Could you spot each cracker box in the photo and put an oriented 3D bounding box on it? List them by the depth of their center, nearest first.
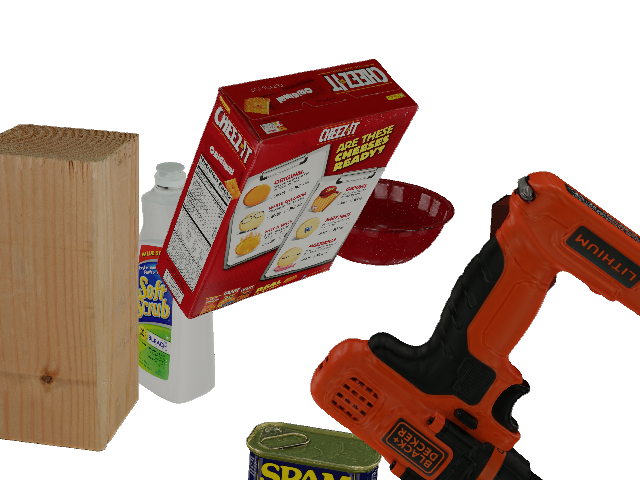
[{"bbox_3d":[-0.034,-0.043,0.895,0.163,0.072,0.214,-18,-32,-37],"label":"cracker box"}]

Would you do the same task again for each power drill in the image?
[{"bbox_3d":[0.114,0.072,0.584,0.184,0.188,0.057,37,14,-3],"label":"power drill"}]

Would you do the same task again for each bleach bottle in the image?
[{"bbox_3d":[-0.156,0.039,1.101,0.067,0.251,0.103,-21,33,-40],"label":"bleach bottle"}]

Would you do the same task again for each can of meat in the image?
[{"bbox_3d":[-0.007,0.192,0.810,0.102,0.084,0.057,7,14,11],"label":"can of meat"}]

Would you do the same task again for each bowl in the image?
[{"bbox_3d":[0.058,-0.016,1.119,0.162,0.055,0.162,4,21,-2],"label":"bowl"}]

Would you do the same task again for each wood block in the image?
[{"bbox_3d":[-0.182,0.031,0.747,0.091,0.206,0.090,6,19,6],"label":"wood block"}]

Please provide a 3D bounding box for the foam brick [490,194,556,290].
[{"bbox_3d":[0.179,0.003,0.938,0.053,0.078,0.051,7,16,23],"label":"foam brick"}]
